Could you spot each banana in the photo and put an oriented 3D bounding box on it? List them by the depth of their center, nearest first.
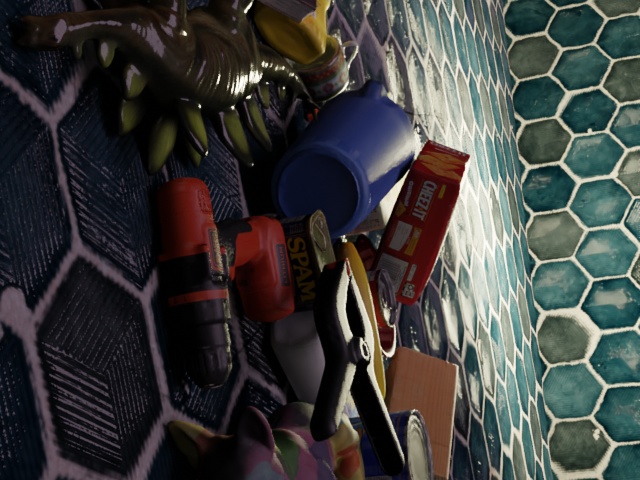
[{"bbox_3d":[0.043,0.103,1.166,0.070,0.037,0.198,-133,-147,-78],"label":"banana"}]

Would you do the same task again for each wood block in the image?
[{"bbox_3d":[0.118,0.247,1.388,0.206,0.091,0.090,-73,-177,-54],"label":"wood block"}]

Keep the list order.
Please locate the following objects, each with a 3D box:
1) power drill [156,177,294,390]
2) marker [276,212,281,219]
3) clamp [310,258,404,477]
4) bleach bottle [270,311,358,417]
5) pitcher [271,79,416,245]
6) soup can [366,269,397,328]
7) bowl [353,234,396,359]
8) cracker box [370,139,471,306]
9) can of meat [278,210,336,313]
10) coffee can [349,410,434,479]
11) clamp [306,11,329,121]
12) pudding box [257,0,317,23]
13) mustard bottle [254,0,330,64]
[{"bbox_3d":[-0.083,0.040,0.982,0.187,0.057,0.184,10,71,-71],"label":"power drill"},{"bbox_3d":[-0.039,-0.009,1.203,0.020,0.020,0.121,33,50,-66],"label":"marker"},{"bbox_3d":[0.023,0.112,1.005,0.164,0.036,0.210,32,43,-59],"label":"clamp"},{"bbox_3d":[0.012,0.170,1.204,0.102,0.068,0.251,-83,159,-48],"label":"bleach bottle"},{"bbox_3d":[0.024,-0.075,1.220,0.149,0.145,0.242,60,22,-9],"label":"pitcher"},{"bbox_3d":[0.031,0.074,1.239,0.068,0.102,0.068,-9,90,-72],"label":"soup can"},{"bbox_3d":[0.047,0.076,1.354,0.162,0.055,0.162,-13,90,-76],"label":"bowl"},{"bbox_3d":[0.130,-0.027,1.349,0.213,0.072,0.164,-49,159,-72],"label":"cracker box"},{"bbox_3d":[-0.031,0.027,1.104,0.057,0.084,0.102,-48,126,-67],"label":"can of meat"},{"bbox_3d":[0.039,0.236,1.117,0.102,0.140,0.103,-10,90,-72],"label":"coffee can"},{"bbox_3d":[0.009,-0.218,1.427,0.120,0.039,0.171,47,42,-50],"label":"clamp"},{"bbox_3d":[-0.055,-0.309,1.203,0.113,0.039,0.090,20,55,-32],"label":"pudding box"},{"bbox_3d":[-0.029,-0.308,1.314,0.096,0.058,0.191,36,40,-29],"label":"mustard bottle"}]
